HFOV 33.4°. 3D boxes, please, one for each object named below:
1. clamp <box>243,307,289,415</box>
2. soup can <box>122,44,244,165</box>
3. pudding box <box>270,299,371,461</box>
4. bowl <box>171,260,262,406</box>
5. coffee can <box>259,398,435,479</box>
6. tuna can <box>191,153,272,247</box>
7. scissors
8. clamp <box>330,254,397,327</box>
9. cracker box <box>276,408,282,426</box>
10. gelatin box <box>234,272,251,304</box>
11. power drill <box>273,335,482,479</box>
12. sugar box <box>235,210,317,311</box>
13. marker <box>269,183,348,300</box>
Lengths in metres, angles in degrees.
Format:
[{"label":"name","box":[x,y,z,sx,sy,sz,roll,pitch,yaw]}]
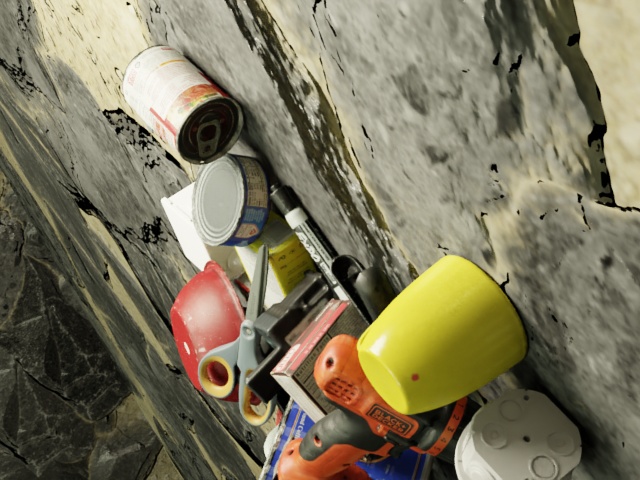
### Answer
[{"label":"clamp","box":[-0.057,0.119,1.112,0.210,0.036,0.164,42,151,52]},{"label":"soup can","box":[-0.124,-0.122,0.951,0.102,0.068,0.068,44,159,35]},{"label":"pudding box","box":[0.024,0.121,0.924,0.113,0.090,0.039,50,155,-19]},{"label":"bowl","box":[-0.115,0.105,1.115,0.162,0.055,0.162,162,90,-71]},{"label":"coffee can","box":[0.024,0.208,0.990,0.140,0.102,0.103,21,158,1]},{"label":"tuna can","box":[-0.081,-0.036,0.972,0.086,0.033,0.086,-8,80,51]},{"label":"scissors","box":[-0.081,0.087,1.011,0.096,0.016,0.202,10,119,28]},{"label":"clamp","box":[0.063,0.081,0.871,0.171,0.039,0.120,60,178,-18]},{"label":"cracker box","box":[0.016,0.275,1.269,0.164,0.072,0.214,51,162,17]},{"label":"gelatin box","box":[-0.051,0.076,1.168,0.089,0.030,0.073,28,149,57]},{"label":"power drill","box":[0.056,0.169,0.846,0.184,0.057,0.188,31,134,-2]},{"label":"sugar box","box":[-0.030,0.050,1.044,0.093,0.048,0.176,37,158,47]},{"label":"marker","box":[-0.006,0.001,0.937,0.121,0.020,0.020,55,162,3]}]
